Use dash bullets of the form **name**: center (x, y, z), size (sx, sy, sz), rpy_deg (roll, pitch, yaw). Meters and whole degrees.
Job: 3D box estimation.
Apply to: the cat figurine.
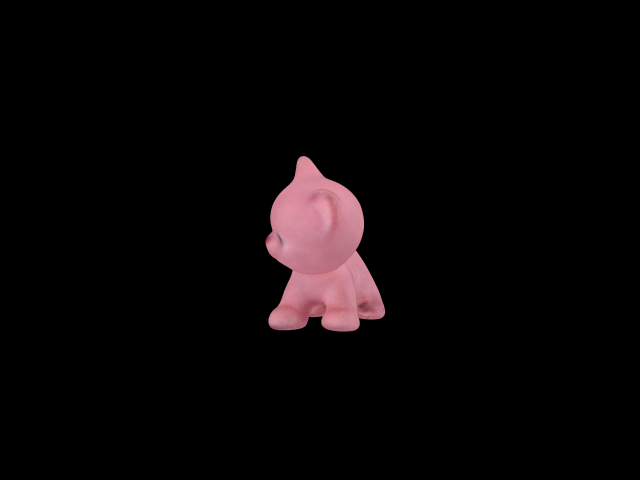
- **cat figurine**: center (0.004, 0.001, 0.400), size (0.067, 0.118, 0.128), rpy_deg (0, 0, 18)
